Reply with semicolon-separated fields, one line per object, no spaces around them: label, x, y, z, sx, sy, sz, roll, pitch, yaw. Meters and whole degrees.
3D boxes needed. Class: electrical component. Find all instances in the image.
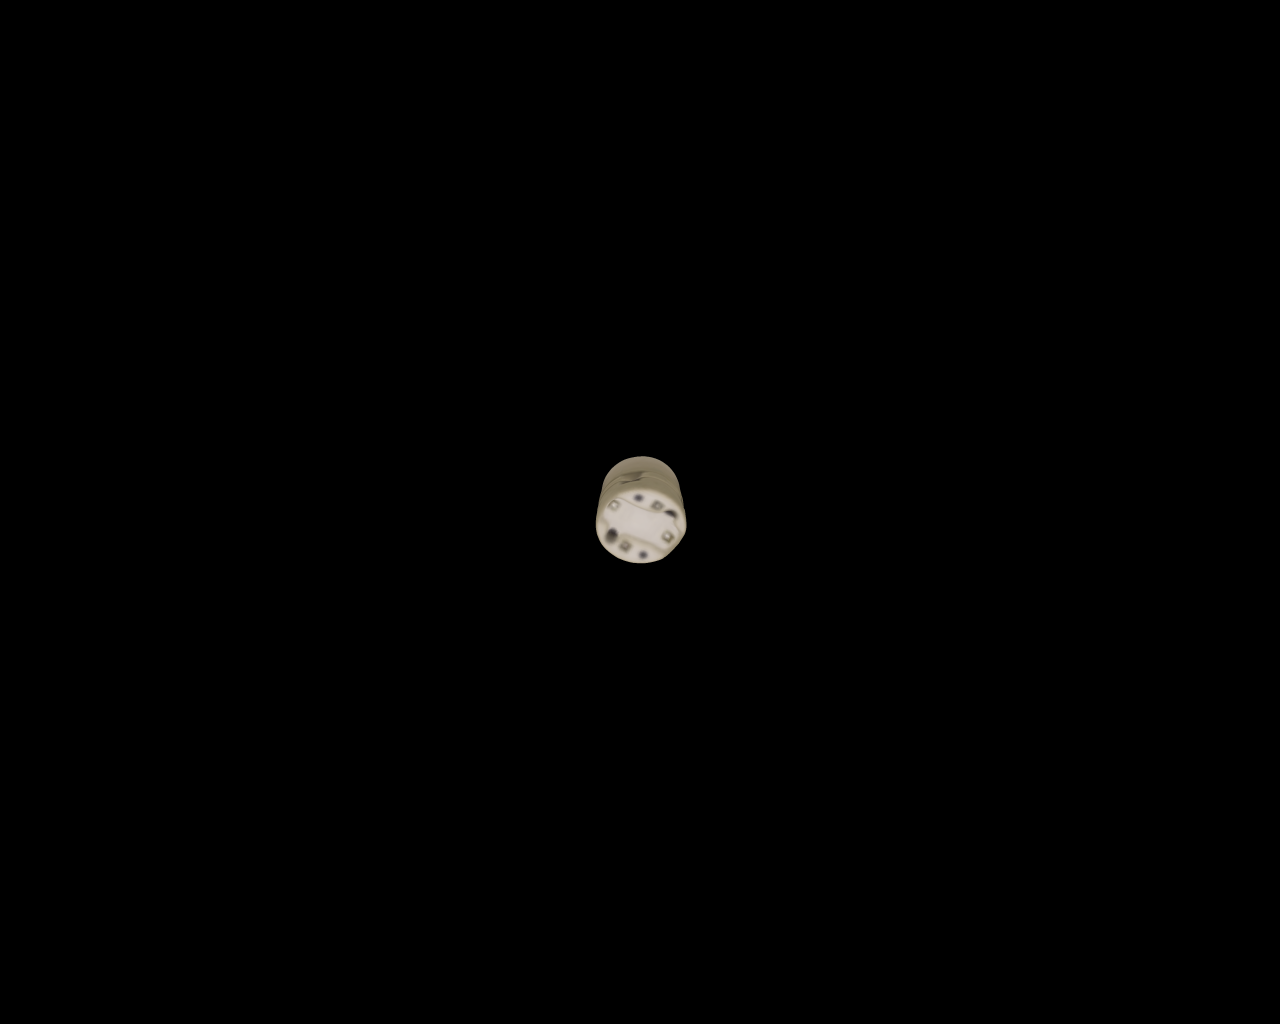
electrical component;0.001;-0.003;0.650;0.055;0.055;0.047;0;30;0
